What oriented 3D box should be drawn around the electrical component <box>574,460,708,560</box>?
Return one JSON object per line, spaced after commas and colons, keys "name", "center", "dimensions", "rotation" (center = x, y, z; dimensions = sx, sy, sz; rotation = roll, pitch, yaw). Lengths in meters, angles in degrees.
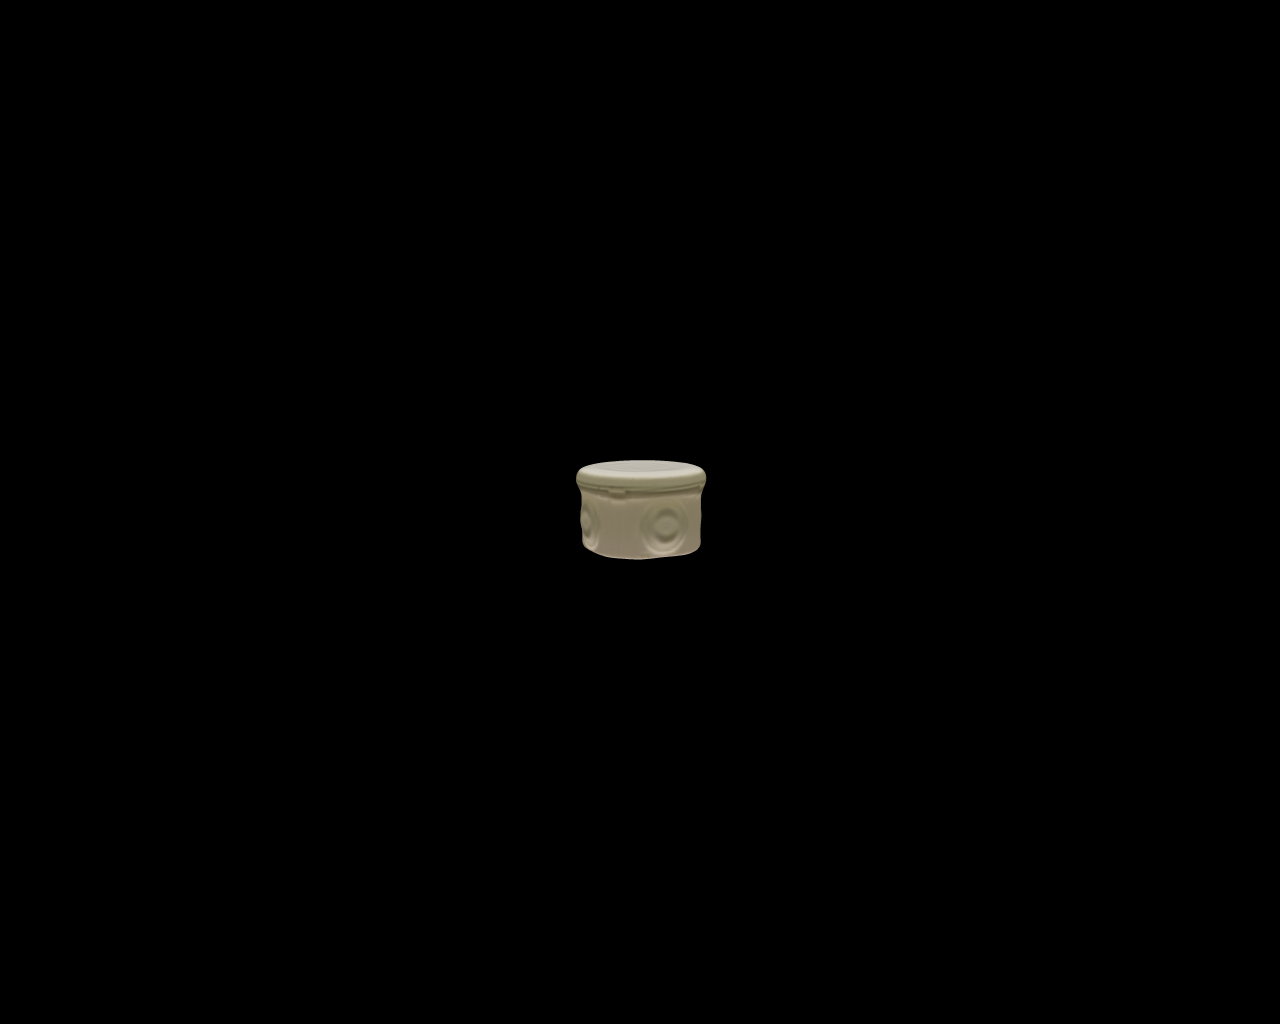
{"name": "electrical component", "center": [0.001, -0.003, 0.650], "dimensions": [0.080, 0.051, 0.080], "rotation": [0, 10, 0]}
